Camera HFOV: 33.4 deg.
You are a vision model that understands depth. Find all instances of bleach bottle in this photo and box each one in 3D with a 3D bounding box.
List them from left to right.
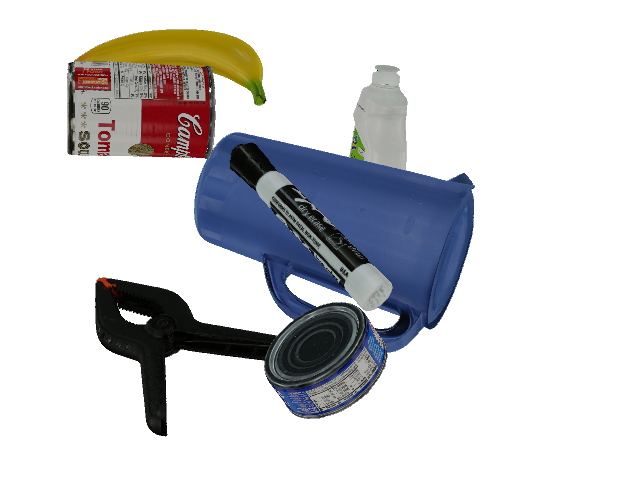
[{"bbox_3d":[0.065,-0.073,1.228,0.068,0.251,0.103,-2,23,-19],"label":"bleach bottle"}]

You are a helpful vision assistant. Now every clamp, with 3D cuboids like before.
[{"bbox_3d":[-0.139,0.091,1.016,0.164,0.036,0.210,-21,41,-33],"label":"clamp"}]

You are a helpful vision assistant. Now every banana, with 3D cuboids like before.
[{"bbox_3d":[-0.133,-0.169,0.991,0.198,0.037,0.069,9,45,18],"label":"banana"}]

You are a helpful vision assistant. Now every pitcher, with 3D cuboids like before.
[{"bbox_3d":[0.009,-0.008,0.964,0.243,0.145,0.149,17,21,17],"label":"pitcher"}]

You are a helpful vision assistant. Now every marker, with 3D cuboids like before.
[{"bbox_3d":[-0.008,-0.010,0.543,0.020,0.020,0.121,0,39,-51],"label":"marker"}]

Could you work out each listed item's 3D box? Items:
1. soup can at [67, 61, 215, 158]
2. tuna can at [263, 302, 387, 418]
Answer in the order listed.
[{"bbox_3d":[-0.131,-0.094,0.772,0.102,0.068,0.069,0,0,-14],"label":"soup can"},{"bbox_3d":[0.003,0.085,0.768,0.086,0.033,0.086,-25,30,15],"label":"tuna can"}]
